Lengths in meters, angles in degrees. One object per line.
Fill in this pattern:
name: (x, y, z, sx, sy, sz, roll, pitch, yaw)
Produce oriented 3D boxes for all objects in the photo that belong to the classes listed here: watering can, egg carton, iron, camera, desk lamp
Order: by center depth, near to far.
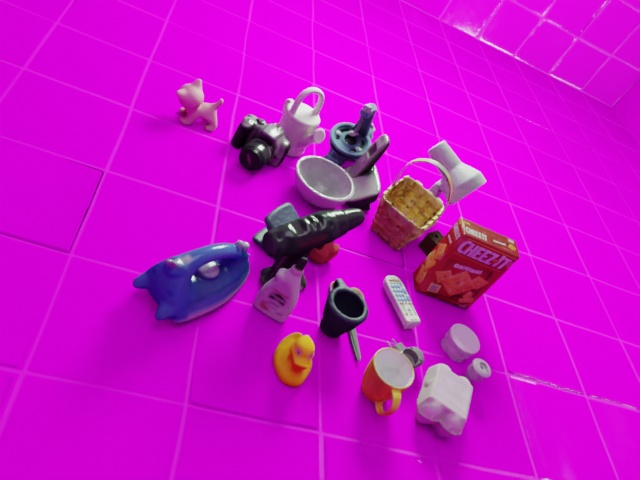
iron: (-0.209, 0.052, 1.080, 0.259, 0.141, 0.118, -22, 64, -46)
egg carton: (0.254, 0.327, 1.177, 0.107, 0.069, 0.150, 34, 39, 0)
camera: (-0.159, -0.247, 1.457, 0.143, 0.100, 0.137, 35, 39, 1)
watering can: (-0.045, -0.322, 1.540, 0.172, 0.194, 0.101, 42, 39, 11)
desk lamp: (0.335, -0.162, 1.625, 0.203, 0.213, 0.118, 43, 40, 12)

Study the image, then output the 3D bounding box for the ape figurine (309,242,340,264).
ape figurine: (0.012, 0.005, 1.323, 0.078, 0.092, 0.076, 37, 39, 5)

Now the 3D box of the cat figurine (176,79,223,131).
cat figurine: (-0.307, -0.347, 1.444, 0.128, 0.117, 0.067, 9, 45, -28)

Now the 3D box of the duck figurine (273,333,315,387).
duck figurine: (-0.040, 0.212, 1.078, 0.078, 0.086, 0.104, 20, 41, -17)

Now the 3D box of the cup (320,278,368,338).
cup: (0.036, 0.148, 1.190, 0.092, 0.095, 0.117, 7, 46, -30)

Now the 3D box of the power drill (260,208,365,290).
power drill: (-0.032, 0.019, 1.184, 0.230, 0.208, 0.075, -12, 57, -42)

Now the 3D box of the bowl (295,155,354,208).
bowl: (0.001, -0.136, 1.475, 0.168, 0.074, 0.167, 19, 41, -17)

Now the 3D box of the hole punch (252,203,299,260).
hole punch: (-0.078, -0.017, 1.284, 0.101, 0.091, 0.109, 40, 39, 8)

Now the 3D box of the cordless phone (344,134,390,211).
cordless phone: (0.131, -0.184, 1.527, 0.094, 0.185, 0.147, 14, 43, -23)

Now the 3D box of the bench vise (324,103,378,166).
bench vise: (0.102, -0.313, 1.613, 0.121, 0.219, 0.207, 30, 39, -5)

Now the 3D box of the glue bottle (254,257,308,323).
glue bottle: (-0.066, 0.089, 1.117, 0.078, 0.173, 0.037, 30, 39, -5)
